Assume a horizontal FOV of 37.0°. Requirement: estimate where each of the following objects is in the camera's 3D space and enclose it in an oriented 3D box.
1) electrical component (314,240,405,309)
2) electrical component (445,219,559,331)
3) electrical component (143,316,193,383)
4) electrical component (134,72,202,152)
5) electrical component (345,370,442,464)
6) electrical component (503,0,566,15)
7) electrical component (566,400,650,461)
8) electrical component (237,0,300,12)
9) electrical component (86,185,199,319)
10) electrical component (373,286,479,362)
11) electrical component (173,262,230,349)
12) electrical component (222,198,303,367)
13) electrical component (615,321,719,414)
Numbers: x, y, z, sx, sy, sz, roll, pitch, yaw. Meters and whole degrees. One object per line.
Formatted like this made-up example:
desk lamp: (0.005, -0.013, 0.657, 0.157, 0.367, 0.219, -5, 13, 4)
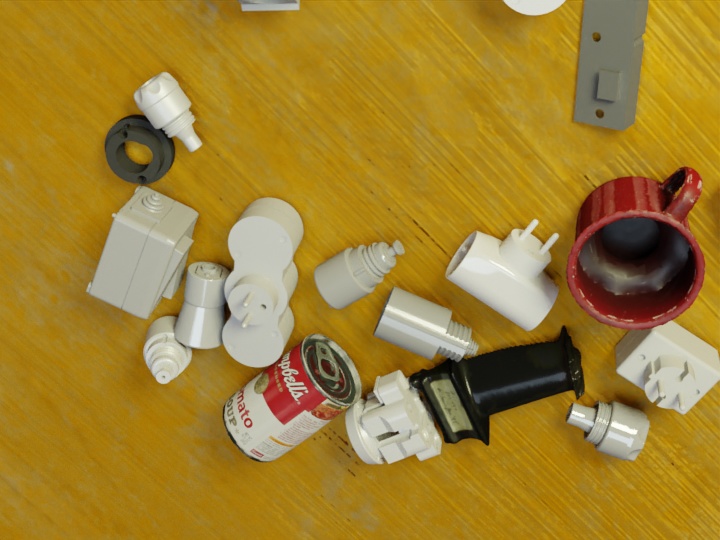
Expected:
electrical component: (0.000, 0.000, 0.847, 0.078, 0.040, 0.040, -30, 108, 24)
electrical component: (0.118, -0.004, 0.817, 0.077, 0.044, 0.079, 33, 119, -6)
electrical component: (-0.161, 0.070, 0.900, 0.040, 0.078, 0.040, -2, 115, -4)
electrical component: (-0.143, -0.118, 0.819, 0.035, 0.035, 0.061, -26, 112, 23)
electrical component: (0.025, 0.128, 0.900, 0.057, 0.058, 0.078, -24, 110, 19)
electrical component: (0.096, -0.229, 0.688, 0.052, 0.073, 0.138, -18, 112, 20)
electrical component: (0.198, 0.126, 0.869, 0.062, 0.043, 0.043, 20, 119, 2)
electrical component: (-0.066, -0.213, 0.732, 0.042, 0.081, 0.063, 1, 88, 10)
electrical component: (-0.168, -0.018, 0.861, 0.061, 0.061, 0.096, 25, 119, -2)
electrical component: (0.056, 0.048, 0.859, 0.081, 0.043, 0.043, 23, 119, -1)
electrical component: (-0.129, 0.027, 0.888, 0.044, 0.044, 0.065, 14, 114, 5)
electrical component: (-0.082, 0.019, 0.855, 0.052, 0.073, 0.138, 11, 119, 6)
electrical component: (0.235, 0.079, 0.818, 0.066, 0.076, 0.047, 32, 119, -6)
